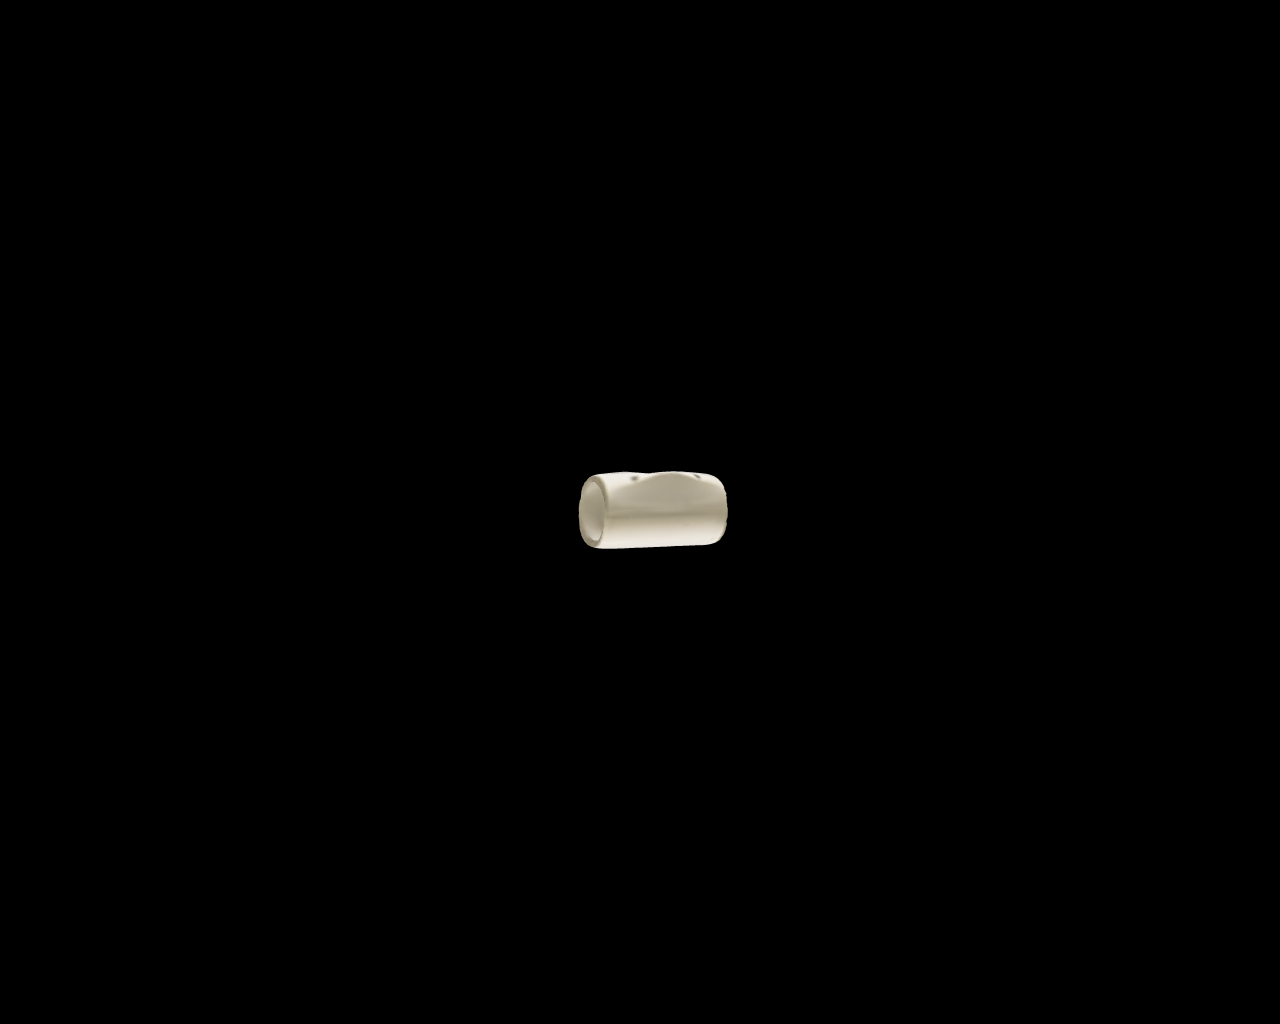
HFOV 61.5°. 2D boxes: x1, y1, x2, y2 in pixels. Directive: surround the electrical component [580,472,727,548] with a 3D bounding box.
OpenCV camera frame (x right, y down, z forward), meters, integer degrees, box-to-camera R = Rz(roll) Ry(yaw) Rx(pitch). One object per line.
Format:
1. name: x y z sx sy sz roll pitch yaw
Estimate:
1. electrical component: 0.001 -0.003 0.650 0.077 0.043 0.079 -2 4 -23
